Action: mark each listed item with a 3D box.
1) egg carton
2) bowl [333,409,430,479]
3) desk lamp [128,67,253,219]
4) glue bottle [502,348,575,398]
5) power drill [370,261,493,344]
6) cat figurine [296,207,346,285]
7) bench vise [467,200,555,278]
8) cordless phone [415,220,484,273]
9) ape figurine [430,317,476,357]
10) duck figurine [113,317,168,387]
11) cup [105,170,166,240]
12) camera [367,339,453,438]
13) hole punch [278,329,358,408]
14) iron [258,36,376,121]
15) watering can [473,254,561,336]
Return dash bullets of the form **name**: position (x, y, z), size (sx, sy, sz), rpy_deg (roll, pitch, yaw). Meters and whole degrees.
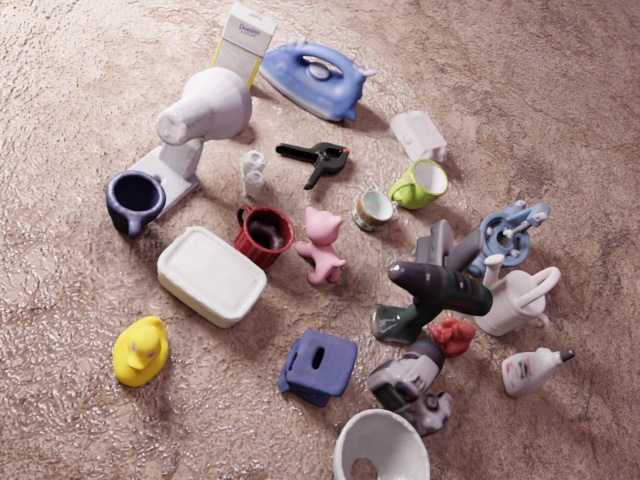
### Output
- **egg carton**: position (0.230, -0.235, 1.346), size (0.107, 0.069, 0.150), rpy_deg (-20, 72, -36)
- **bowl**: position (0.085, 0.357, 0.897), size (0.168, 0.074, 0.167), rpy_deg (14, 56, -21)
- **desk lamp**: position (-0.224, -0.170, 0.966), size (0.118, 0.213, 0.203), rpy_deg (38, 51, -2)
- **glue bottle**: position (0.416, 0.240, 1.086), size (0.037, 0.173, 0.078), rpy_deg (11, 56, -22)
- **power drill**: position (0.177, 0.112, 1.013), size (0.230, 0.208, 0.075), rpy_deg (10, 57, -23)
- **cat figurine**: position (0.010, 0.004, 1.047), size (0.067, 0.117, 0.127), rpy_deg (-14, 68, -34)
- **bench vise**: position (0.408, -0.037, 1.224), size (0.122, 0.219, 0.207), rpy_deg (26, 52, -12)
- **cordless phone**: position (0.273, 0.012, 1.142), size (0.094, 0.184, 0.147), rpy_deg (20, 54, -17)
- **ape figurine**: position (0.260, 0.182, 1.090), size (0.076, 0.092, 0.078), rpy_deg (37, 51, -3)
- **duck figurine**: position (-0.254, 0.153, 0.832), size (0.078, 0.086, 0.104), rpy_deg (25, 52, -13)
- **cup**: position (-0.301, -0.040, 0.920), size (0.092, 0.094, 0.117), rpy_deg (6, 59, -26)
- **camera**: position (0.180, 0.245, 1.001), size (0.143, 0.100, 0.137), rpy_deg (46, 51, 4)
- **hole punch**: position (-0.003, 0.205, 0.933), size (0.101, 0.091, 0.109), rpy_deg (30, 51, -9)
- **iron**: position (-0.009, -0.374, 1.256), size (0.259, 0.141, 0.118), rpy_deg (25, 52, -13)
- **watering can**: position (0.393, 0.107, 1.143), size (0.173, 0.193, 0.101), rpy_deg (31, 51, -8)
